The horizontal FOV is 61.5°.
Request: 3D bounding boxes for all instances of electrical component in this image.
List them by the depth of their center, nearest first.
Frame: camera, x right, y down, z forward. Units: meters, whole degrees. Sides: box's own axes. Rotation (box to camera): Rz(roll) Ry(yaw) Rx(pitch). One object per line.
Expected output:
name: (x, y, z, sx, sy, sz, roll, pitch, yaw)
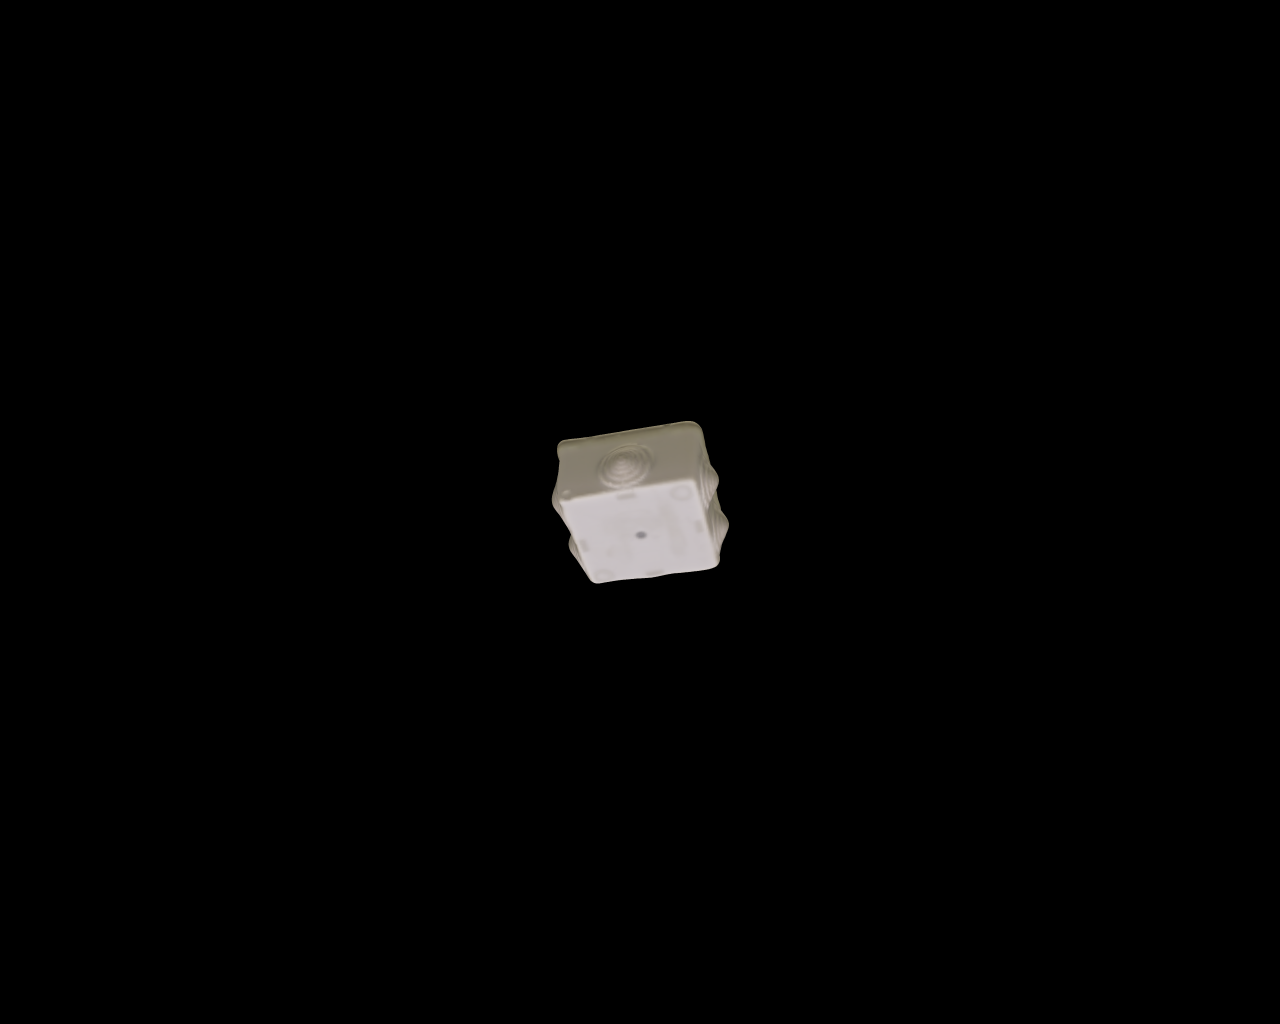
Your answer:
electrical component: (0.001, -0.003, 0.650, 0.100, 0.048, 0.099, -8, -43, 9)
